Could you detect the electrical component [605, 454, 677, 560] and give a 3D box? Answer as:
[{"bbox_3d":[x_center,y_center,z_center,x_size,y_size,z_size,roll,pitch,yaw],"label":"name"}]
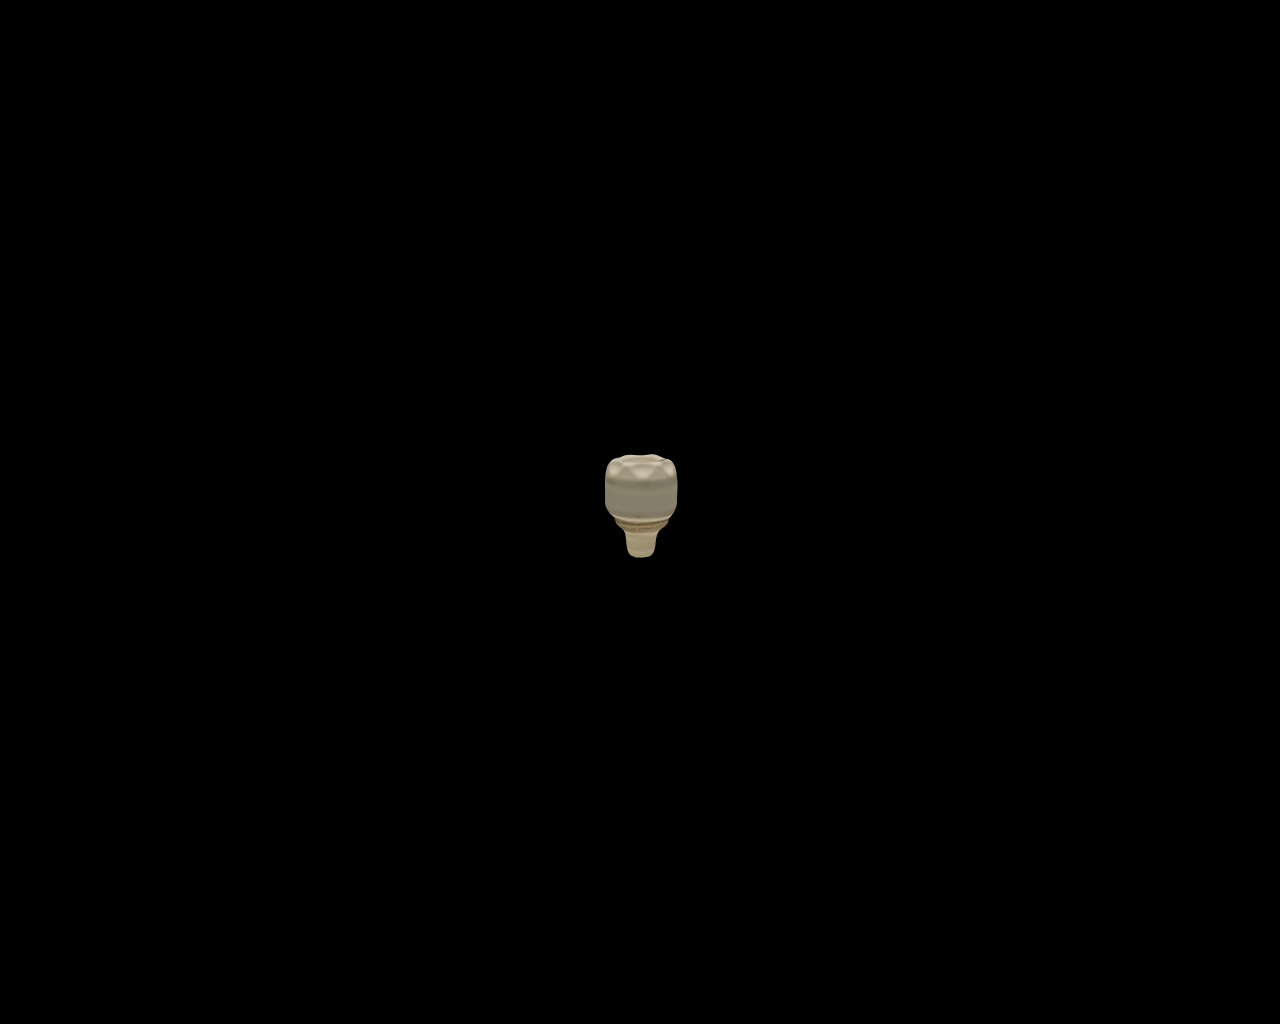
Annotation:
[{"bbox_3d":[0.001,-0.003,0.650,0.043,0.062,0.043,0,12,0],"label":"electrical component"}]
